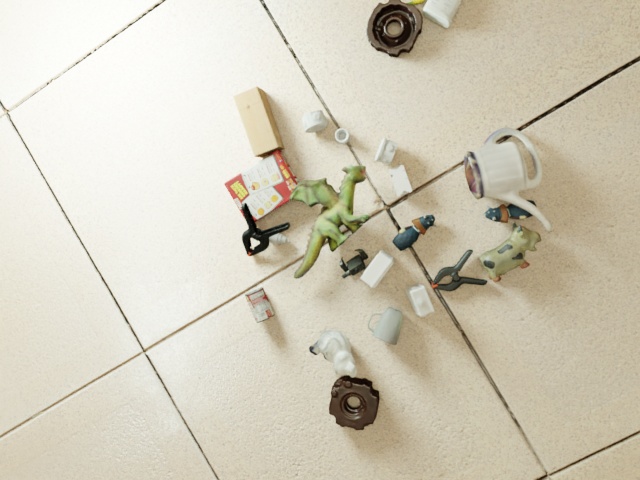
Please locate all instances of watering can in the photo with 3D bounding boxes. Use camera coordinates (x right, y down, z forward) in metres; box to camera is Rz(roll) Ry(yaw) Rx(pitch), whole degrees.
[{"bbox_3d":[0.564,-0.174,1.558,0.224,0.352,0.103,-12,-16,8],"label":"watering can"}]

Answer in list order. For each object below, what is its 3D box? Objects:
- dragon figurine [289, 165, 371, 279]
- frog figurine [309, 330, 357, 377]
[{"bbox_3d":[0.005,-0.083,1.646,0.409,0.243,0.123,-40,0,6],"label":"dragon figurine"},{"bbox_3d":[0.064,0.360,1.645,0.160,0.124,0.135,13,-34,52],"label":"frog figurine"}]
